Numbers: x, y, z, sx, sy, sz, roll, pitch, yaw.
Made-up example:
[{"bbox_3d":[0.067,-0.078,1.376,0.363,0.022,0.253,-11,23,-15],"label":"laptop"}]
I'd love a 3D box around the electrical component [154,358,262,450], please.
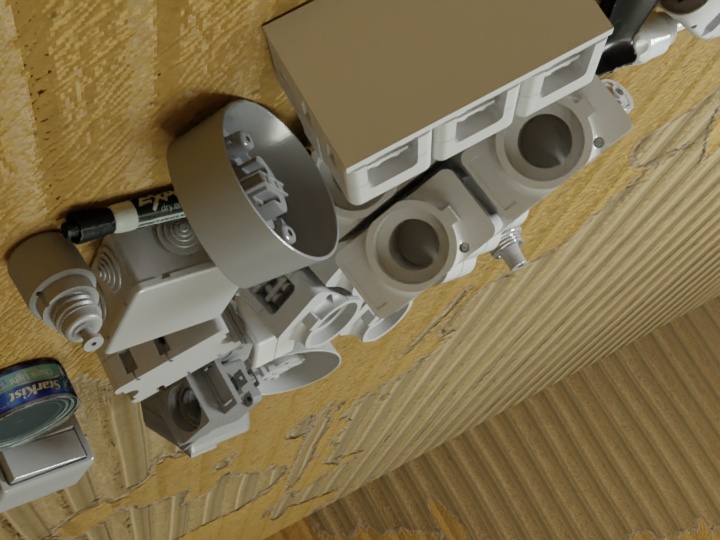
[{"bbox_3d":[-0.114,0.099,0.825,0.064,0.042,0.081,-13,158,-50],"label":"electrical component"}]

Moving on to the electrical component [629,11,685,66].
[{"bbox_3d":[0.213,-0.172,0.781,0.061,0.035,0.035,-25,164,-25],"label":"electrical component"}]

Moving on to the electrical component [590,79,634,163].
[{"bbox_3d":[0.193,-0.124,0.883,0.044,0.044,0.065,-16,155,-41],"label":"electrical component"}]

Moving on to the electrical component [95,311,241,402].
[{"bbox_3d":[-0.142,0.046,0.775,0.089,0.055,0.050,-29,162,-1],"label":"electrical component"}]

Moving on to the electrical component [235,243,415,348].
[{"bbox_3d":[0.000,0.000,0.837,0.105,0.060,0.186,-49,160,17],"label":"electrical component"}]

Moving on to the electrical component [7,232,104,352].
[{"bbox_3d":[-0.167,0.014,0.605,0.040,0.078,0.040,-29,150,-18],"label":"electrical component"}]

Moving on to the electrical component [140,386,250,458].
[{"bbox_3d":[-0.145,0.113,0.917,0.062,0.061,0.096,-19,-157,-35],"label":"electrical component"}]

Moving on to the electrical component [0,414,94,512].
[{"bbox_3d":[-0.259,0.144,0.860,0.096,0.061,0.061,-17,159,-40],"label":"electrical component"}]

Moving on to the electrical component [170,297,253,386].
[{"bbox_3d":[-0.127,0.056,0.845,0.080,0.051,0.080,-28,164,-9],"label":"electrical component"}]

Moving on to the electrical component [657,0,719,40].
[{"bbox_3d":[0.246,-0.201,0.734,0.079,0.043,0.077,-47,156,24],"label":"electrical component"}]

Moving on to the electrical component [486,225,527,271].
[{"bbox_3d":[0.138,-0.029,1.037,0.048,0.062,0.048,-28,164,-9],"label":"electrical component"}]

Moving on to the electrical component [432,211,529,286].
[{"bbox_3d":[0.082,-0.032,0.944,0.074,0.052,0.138,-18,161,-37],"label":"electrical component"}]

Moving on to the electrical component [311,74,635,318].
[{"bbox_3d":[0.056,-0.068,0.644,0.186,0.105,0.060,-39,177,14],"label":"electrical component"}]

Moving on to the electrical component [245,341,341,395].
[{"bbox_3d":[-0.075,0.078,0.981,0.099,0.064,0.099,-28,164,-9],"label":"electrical component"}]

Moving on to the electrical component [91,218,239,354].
[{"bbox_3d":[-0.124,0.003,0.689,0.100,0.048,0.099,-19,161,-35],"label":"electrical component"}]

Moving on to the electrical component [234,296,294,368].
[{"bbox_3d":[-0.065,0.038,0.907,0.077,0.047,0.065,-25,164,-17],"label":"electrical component"}]

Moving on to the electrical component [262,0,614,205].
[{"bbox_3d":[0.039,-0.110,0.557,0.150,0.089,0.061,-28,164,-6],"label":"electrical component"}]

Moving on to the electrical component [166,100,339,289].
[{"bbox_3d":[-0.059,-0.041,0.587,0.064,0.099,0.099,-26,165,9],"label":"electrical component"}]
